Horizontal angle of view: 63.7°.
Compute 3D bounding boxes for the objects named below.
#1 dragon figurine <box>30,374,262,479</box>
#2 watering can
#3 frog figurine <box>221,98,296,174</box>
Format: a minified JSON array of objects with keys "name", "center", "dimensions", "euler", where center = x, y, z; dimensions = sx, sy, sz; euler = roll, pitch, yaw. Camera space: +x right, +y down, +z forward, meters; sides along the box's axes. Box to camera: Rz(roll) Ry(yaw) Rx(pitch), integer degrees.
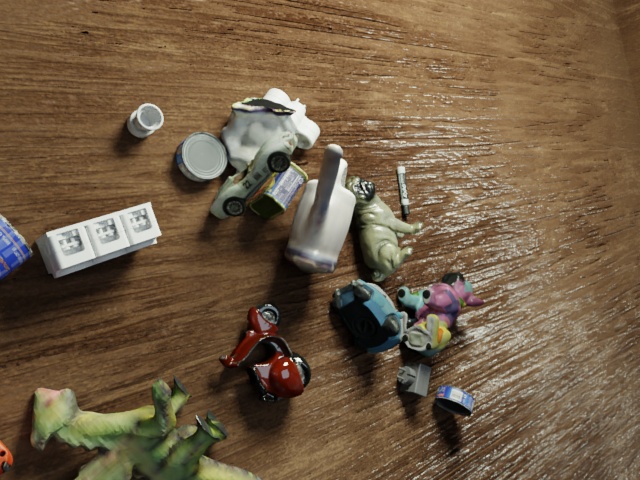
[{"name":"dragon figurine","center":[-0.257,0.352,0.768],"dimensions":[0.245,0.122,0.407],"euler":[-41,105,-17]},{"name":"watering can","center":[0.003,-0.047,0.927],"dimensions":[0.104,0.346,0.225],"euler":[17,87,5]},{"name":"frog figurine","center":[-0.117,-0.183,0.976],"dimensions":[0.138,0.125,0.156],"euler":[-5,120,-28]}]
